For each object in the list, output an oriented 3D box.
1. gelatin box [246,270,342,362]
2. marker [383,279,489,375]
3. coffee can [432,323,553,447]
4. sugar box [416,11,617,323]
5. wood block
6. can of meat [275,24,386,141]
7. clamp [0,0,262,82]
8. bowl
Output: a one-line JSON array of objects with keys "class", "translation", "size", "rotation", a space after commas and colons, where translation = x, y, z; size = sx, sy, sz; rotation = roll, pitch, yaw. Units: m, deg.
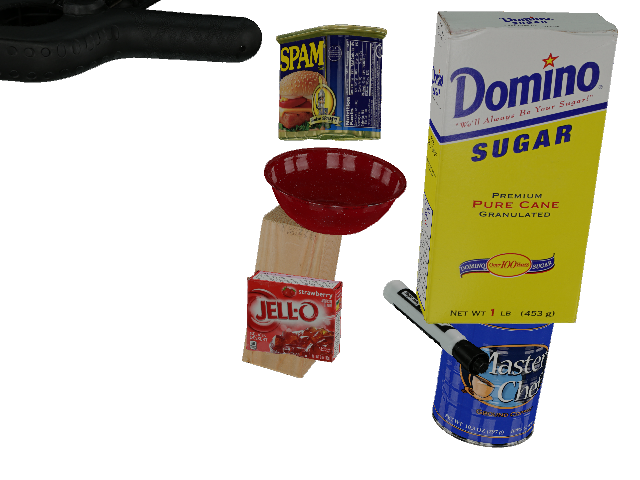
[{"class": "gelatin box", "translation": [-0.025, 0.071, 1.006], "size": [0.089, 0.073, 0.030], "rotation": [7, 17, 16]}, {"class": "marker", "translation": [0.085, 0.064, 0.791], "size": [0.020, 0.020, 0.121], "rotation": [0, 25, -31]}, {"class": "coffee can", "translation": [0.168, 0.114, 1.037], "size": [0.103, 0.140, 0.103], "rotation": [5, 23, -2]}, {"class": "sugar box", "translation": [0.107, -0.038, 0.605], "size": [0.093, 0.176, 0.048], "rotation": [-1, 27, -4]}, {"class": "wood block", "translation": [-0.037, 0.064, 1.425], "size": [0.090, 0.206, 0.090], "rotation": [15, 21, 13]}, {"class": "can of meat", "translation": [0.007, -0.121, 0.842], "size": [0.057, 0.084, 0.102], "rotation": [-1, 4, -31]}, {"class": "clamp", "translation": [-0.131, -0.124, 0.597], "size": [0.171, 0.039, 0.120], "rotation": [-9, 31, -24]}, {"class": "bowl", "translation": [0.014, -0.050, 1.208], "size": [0.162, 0.055, 0.162], "rotation": [5, 27, -3]}]
